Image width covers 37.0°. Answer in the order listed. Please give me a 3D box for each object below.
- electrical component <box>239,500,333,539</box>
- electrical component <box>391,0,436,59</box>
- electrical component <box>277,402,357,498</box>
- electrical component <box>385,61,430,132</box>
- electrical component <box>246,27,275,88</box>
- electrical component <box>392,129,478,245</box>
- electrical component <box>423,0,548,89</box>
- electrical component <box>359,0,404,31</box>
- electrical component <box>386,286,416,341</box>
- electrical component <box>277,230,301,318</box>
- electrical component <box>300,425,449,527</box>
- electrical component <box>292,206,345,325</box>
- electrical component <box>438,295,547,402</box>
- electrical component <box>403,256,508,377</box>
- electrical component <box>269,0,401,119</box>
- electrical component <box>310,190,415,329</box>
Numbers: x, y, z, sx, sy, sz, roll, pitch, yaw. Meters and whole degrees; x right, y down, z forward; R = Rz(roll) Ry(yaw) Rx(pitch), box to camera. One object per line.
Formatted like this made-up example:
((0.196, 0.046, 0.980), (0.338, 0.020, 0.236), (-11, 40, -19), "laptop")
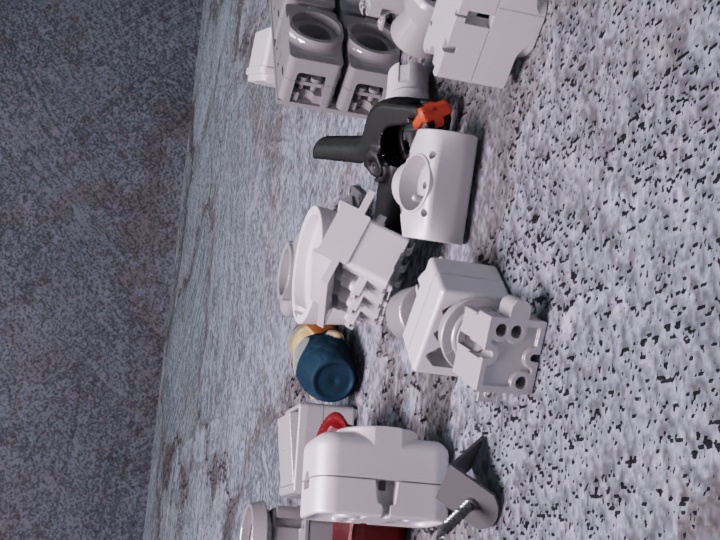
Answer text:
((-0.058, 0.203, 0.806), (0.078, 0.057, 0.058), (127, 147, -62), "electrical component")
((0.053, -0.200, 0.841), (0.055, 0.045, 0.045), (122, 151, -56), "electrical component")
((-0.043, 0.172, 0.974), (0.062, 0.061, 0.096), (139, 137, -68), "electrical component")
((0.039, -0.142, 0.877), (0.040, 0.040, 0.046), (118, 161, -51), "electrical component")
((-0.056, -0.215, 1.130), (0.109, 0.109, 0.056), (-146, 68, -73), "electrical component")
((0.048, -0.060, 0.775), (0.079, 0.044, 0.077), (12, 95, 62), "electrical component")
((0.084, -0.169, 0.693), (0.050, 0.056, 0.089), (-102, 25, -52), "electrical component")
((0.036, -0.228, 0.884), (0.042, 0.064, 0.081), (-108, 30, -56), "electrical component")
((0.038, 0.033, 0.788), (0.078, 0.040, 0.040), (160, 117, -73), "electrical component")
((-0.048, 0.005, 1.081), (0.095, 0.059, 0.053), (114, 158, -46), "electrical component")
((0.010, 0.140, 0.730), (0.053, 0.095, 0.059), (133, 142, -65), "electrical component")
((-0.020, -0.001, 0.979), (0.108, 0.060, 0.108), (-172, 90, -75), "electrical component")
((0.076, 0.043, 0.636), (0.055, 0.048, 0.066), (-148, 66, -65), "electrical component")
((0.058, 0.021, 0.706), (0.076, 0.047, 0.065), (-105, 27, -55), "electrical component")
((-0.026, -0.229, 1.029), (0.186, 0.105, 0.060), (-98, 22, -45), "electrical component")
((0.000, 0.000, 0.832), (0.078, 0.063, 0.121), (-62, -5, -18), "electrical component")
